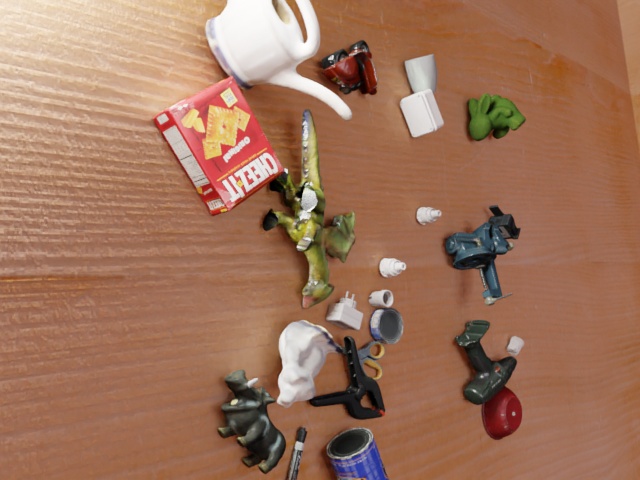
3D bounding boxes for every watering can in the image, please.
[{"bbox_3d":[-0.088,-0.360,1.008,0.344,0.222,0.106,64,33,-13],"label":"watering can"}]

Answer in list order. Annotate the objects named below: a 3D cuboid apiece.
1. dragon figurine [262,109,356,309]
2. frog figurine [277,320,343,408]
[{"bbox_3d":[0.003,-0.057,1.127,0.240,0.122,0.416,33,62,-52],"label":"dragon figurine"},{"bbox_3d":[-0.043,0.243,1.001,0.123,0.134,0.162,31,69,18],"label":"frog figurine"}]
